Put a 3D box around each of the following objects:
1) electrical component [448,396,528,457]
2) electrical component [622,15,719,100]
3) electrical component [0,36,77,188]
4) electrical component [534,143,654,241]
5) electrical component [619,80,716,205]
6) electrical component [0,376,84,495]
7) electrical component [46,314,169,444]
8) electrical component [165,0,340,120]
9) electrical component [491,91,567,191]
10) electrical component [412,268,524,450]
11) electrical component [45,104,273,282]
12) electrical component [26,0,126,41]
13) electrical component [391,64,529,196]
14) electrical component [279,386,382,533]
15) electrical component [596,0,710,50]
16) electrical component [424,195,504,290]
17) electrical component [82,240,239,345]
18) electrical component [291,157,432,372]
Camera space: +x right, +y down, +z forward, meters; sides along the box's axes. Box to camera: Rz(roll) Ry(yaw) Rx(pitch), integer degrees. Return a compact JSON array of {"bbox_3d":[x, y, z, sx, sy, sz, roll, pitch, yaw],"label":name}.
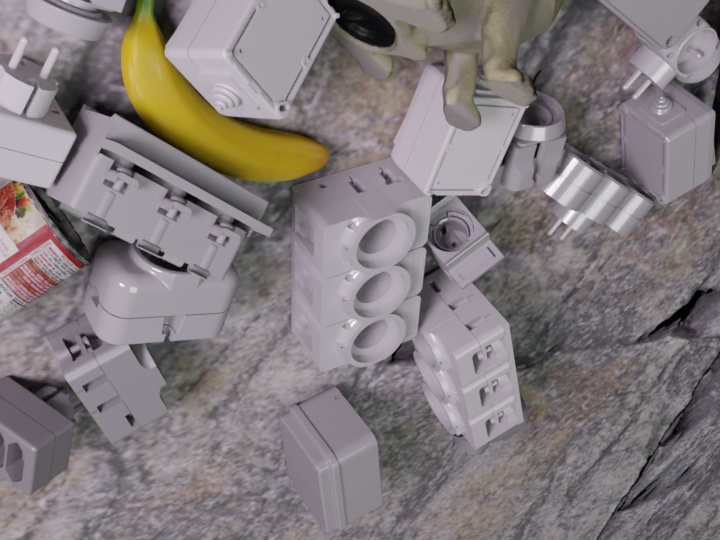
[{"bbox_3d":[0.118,0.159,1.081,0.077,0.043,0.079,2,125,-38],"label":"electrical component"},{"bbox_3d":[0.244,-0.172,0.865,0.079,0.044,0.077,-49,139,13],"label":"electrical component"},{"bbox_3d":[-0.194,-0.095,0.603,0.066,0.047,0.076,13,118,-44],"label":"electrical component"},{"bbox_3d":[0.190,-0.056,0.927,0.138,0.052,0.073,18,115,-46],"label":"electrical component"},{"bbox_3d":[0.265,-0.116,0.920,0.061,0.061,0.096,-30,139,-11],"label":"electrical component"},{"bbox_3d":[-0.228,0.107,0.760,0.077,0.066,0.047,-37,151,-51],"label":"electrical component"},{"bbox_3d":[-0.176,0.073,0.772,0.056,0.050,0.089,-29,139,-11],"label":"electrical component"},{"bbox_3d":[-0.068,-0.133,0.630,0.061,0.061,0.096,46,62,-46],"label":"electrical component"},{"bbox_3d":[0.126,-0.102,0.832,0.078,0.058,0.057,-16,138,-25],"label":"electrical component"},{"bbox_3d":[0.088,0.080,0.947,0.062,0.089,0.150,-30,139,-11],"label":"electrical component"},{"bbox_3d":[-0.125,-0.043,0.664,0.121,0.079,0.063,29,85,-41],"label":"electrical component"},{"bbox_3d":[-0.151,-0.157,0.580,0.066,0.048,0.055,9,114,-42],"label":"electrical component"},{"bbox_3d":[0.071,-0.108,0.781,0.062,0.061,0.096,-3,128,-35],"label":"electrical component"},{"bbox_3d":[-0.026,0.170,0.956,0.057,0.078,0.113,-26,139,-20],"label":"electrical component"},{"bbox_3d":[0.216,-0.232,0.778,0.109,0.056,0.108,20,114,-46],"label":"electrical component"},{"bbox_3d":[0.074,-0.024,0.857,0.042,0.081,0.063,-36,162,-3],"label":"electrical component"},{"bbox_3d":[-0.136,0.010,0.741,0.095,0.053,0.059,-2,128,-36],"label":"electrical component"},{"bbox_3d":[0.000,0.000,0.828,0.089,0.061,0.150,-19,136,-23],"label":"electrical component"}]
